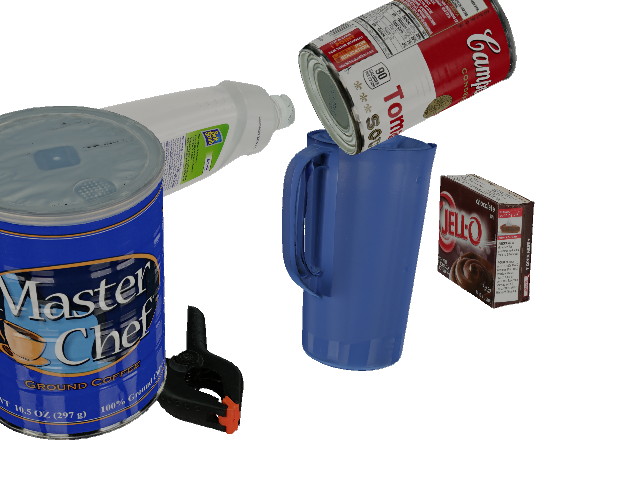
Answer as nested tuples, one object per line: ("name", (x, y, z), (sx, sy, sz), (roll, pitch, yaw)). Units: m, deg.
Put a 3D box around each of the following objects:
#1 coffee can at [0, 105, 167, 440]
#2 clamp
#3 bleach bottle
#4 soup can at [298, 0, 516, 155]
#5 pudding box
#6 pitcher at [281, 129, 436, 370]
("coffee can", (-0.131, 0.016, 0.548), (0.103, 0.140, 0.103), (3, 35, -2))
("clamp", (-0.118, 0.114, 0.976), (0.172, 0.039, 0.120), (30, 45, 34))
("bleach bottle", (-0.134, -0.076, 0.902), (0.250, 0.068, 0.103), (-19, -33, -30))
("soup can", (0.047, -0.099, 0.593), (0.102, 0.068, 0.068), (-28, 6, -11))
("pudding box", (0.138, -0.003, 0.911), (0.039, 0.090, 0.114), (-7, 17, -19))
("pitcher", (0.034, 0.008, 1.107), (0.149, 0.243, 0.145), (5, 13, 1))
